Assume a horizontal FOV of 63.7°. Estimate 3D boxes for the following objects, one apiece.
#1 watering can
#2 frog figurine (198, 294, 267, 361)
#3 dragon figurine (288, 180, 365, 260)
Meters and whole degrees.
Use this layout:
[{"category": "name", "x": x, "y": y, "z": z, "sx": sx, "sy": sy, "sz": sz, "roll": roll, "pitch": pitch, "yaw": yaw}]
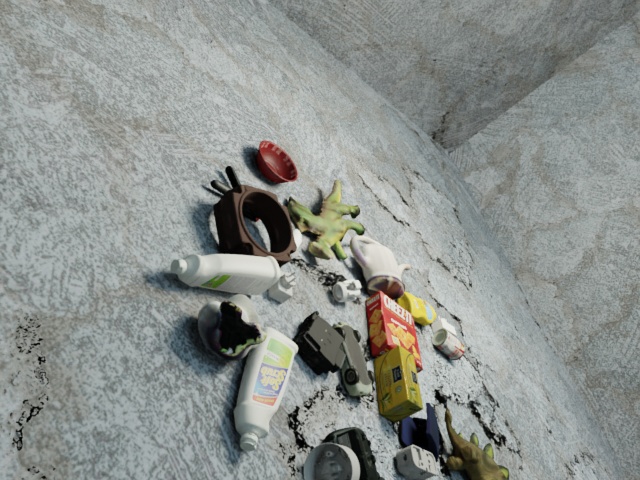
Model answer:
[{"category": "watering can", "x": 0.227, "y": 0.103, "z": 1.728, "sx": 0.344, "sy": 0.230, "sz": 0.102, "roll": 27, "pitch": -54, "yaw": -38}, {"category": "frog figurine", "x": -0.185, "y": 0.171, "z": 1.052, "sx": 0.137, "sy": 0.123, "sz": 0.160, "roll": 24, "pitch": -4, "yaw": -17}, {"category": "dragon figurine", "x": 0.005, "y": -0.082, "z": 1.630, "sx": 0.241, "sy": 0.420, "sz": 0.120, "roll": 21, "pitch": -52, "yaw": -32}]
